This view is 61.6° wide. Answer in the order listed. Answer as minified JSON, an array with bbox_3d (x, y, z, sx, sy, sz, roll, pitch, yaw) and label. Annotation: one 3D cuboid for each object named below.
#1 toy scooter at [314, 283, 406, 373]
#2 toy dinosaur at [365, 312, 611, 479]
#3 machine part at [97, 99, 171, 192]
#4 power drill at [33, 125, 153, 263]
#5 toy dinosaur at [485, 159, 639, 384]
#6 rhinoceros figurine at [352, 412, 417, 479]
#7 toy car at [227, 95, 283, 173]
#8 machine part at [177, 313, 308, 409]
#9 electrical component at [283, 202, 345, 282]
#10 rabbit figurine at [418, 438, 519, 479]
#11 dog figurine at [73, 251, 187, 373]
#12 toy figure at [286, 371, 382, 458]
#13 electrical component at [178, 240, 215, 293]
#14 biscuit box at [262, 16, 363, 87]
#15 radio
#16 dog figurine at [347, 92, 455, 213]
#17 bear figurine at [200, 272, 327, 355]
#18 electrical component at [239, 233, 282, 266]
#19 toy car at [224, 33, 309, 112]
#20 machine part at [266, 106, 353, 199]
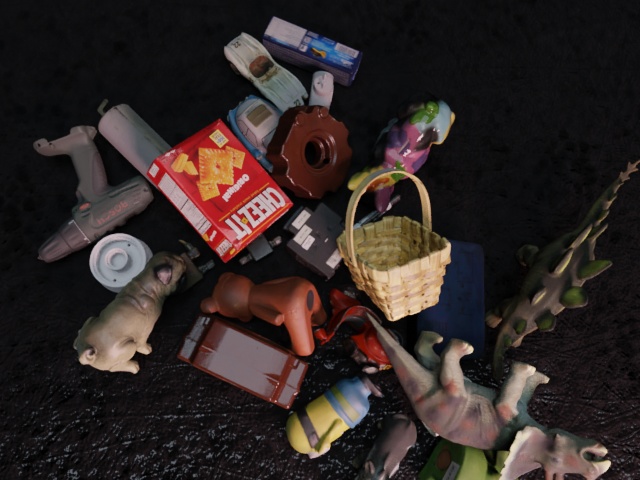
[{"bbox_3d":[0.063,0.170,0.965,0.184,0.075,0.135,49,44,11],"label":"toy scooter"},{"bbox_3d":[0.238,0.267,0.872,0.405,0.131,0.192,17,78,20],"label":"toy dinosaur"},{"bbox_3d":[-0.339,-0.176,1.029,0.243,0.079,0.079,43,77,5],"label":"machine part"},{"bbox_3d":[-0.446,-0.094,0.992,0.232,0.086,0.207,-27,84,-13],"label":"power drill"},{"bbox_3d":[0.435,0.055,0.978,0.105,0.198,0.471,33,78,0],"label":"toy dinosaur"},{"bbox_3d":[0.105,0.388,0.918,0.073,0.112,0.190,38,69,2],"label":"rhinoceros figurine"},{"bbox_3d":[-0.108,-0.219,1.043,0.109,0.103,0.161,-39,84,-9],"label":"toy car"},{"bbox_3d":[-0.125,0.199,0.895,0.201,0.201,0.087,26,74,2],"label":"machine part"},{"bbox_3d":[-0.002,-0.003,1.026,0.134,0.058,0.115,40,75,5],"label":"electrical component"},{"bbox_3d":[0.283,0.409,0.943,0.170,0.121,0.159,34,69,-15],"label":"rabbit figurine"},{"bbox_3d":[-0.312,0.110,0.897,0.121,0.172,0.190,30,104,-7],"label":"dog figurine"},{"bbox_3d":[0.022,0.302,0.947,0.180,0.082,0.089,-43,65,-5],"label":"toy figure"},{"bbox_3d":[-0.259,0.050,1.002,0.102,0.045,0.078,-43,112,-10],"label":"electrical component"},{"bbox_3d":[-0.016,-0.387,1.111,0.203,0.063,0.059,23,76,0],"label":"biscuit box"},{"bbox_3d":[0.237,0.112,1.012,0.131,0.073,0.229,4,78,-5],"label":"radio"},{"bbox_3d":[0.145,-0.156,1.018,0.108,0.191,0.219,37,61,-3],"label":"dog figurine"},{"bbox_3d":[-0.103,0.125,0.971,0.196,0.120,0.131,-5,121,19],"label":"bear figurine"},{"bbox_3d":[-0.122,0.008,1.032,0.094,0.021,0.063,-30,81,-10],"label":"electrical component"},{"bbox_3d":[-0.110,-0.335,1.094,0.073,0.056,0.202,-44,84,-12],"label":"toy car"},{"bbox_3d":[-0.015,-0.164,1.018,0.179,0.056,0.179,-7,101,-39],"label":"machine part"}]
